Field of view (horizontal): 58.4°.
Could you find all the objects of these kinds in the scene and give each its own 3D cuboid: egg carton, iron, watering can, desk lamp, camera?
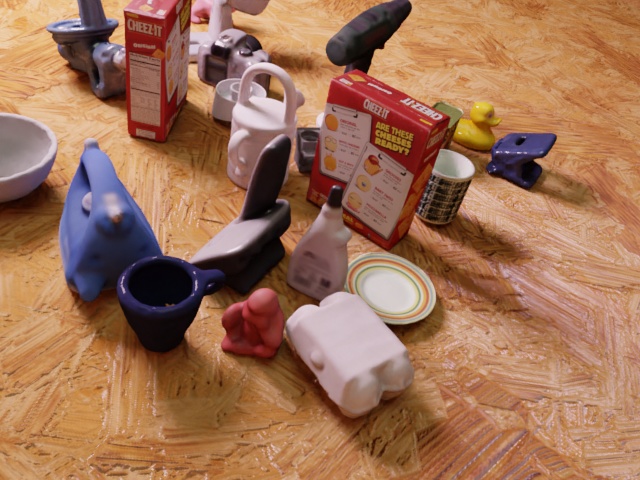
[{"bbox_3d":[0.032,0.129,0.661,0.107,0.069,0.150,-19,51,-33],"label":"egg carton"},{"bbox_3d":[-0.273,-0.050,0.718,0.119,0.141,0.257,-11,47,-26],"label":"iron"},{"bbox_3d":[-0.084,-0.184,0.885,0.101,0.194,0.173,13,41,-2],"label":"watering can"},{"bbox_3d":[-0.205,-0.487,1.177,0.204,0.213,0.117,-13,47,-28],"label":"desk lamp"},{"bbox_3d":[-0.153,-0.366,1.143,0.143,0.101,0.137,22,41,9],"label":"camera"}]

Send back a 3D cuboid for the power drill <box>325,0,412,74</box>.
[{"bbox_3d":[0.087,-0.350,1.112,0.075,0.208,0.230,33,44,20],"label":"power drill"}]

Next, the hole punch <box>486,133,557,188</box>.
[{"bbox_3d":[0.379,-0.166,1.079,0.101,0.091,0.109,29,43,17],"label":"hole punch"}]

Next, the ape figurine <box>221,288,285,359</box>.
[{"bbox_3d":[-0.070,0.091,0.657,0.076,0.092,0.077,-23,53,-35],"label":"ape figurine"}]

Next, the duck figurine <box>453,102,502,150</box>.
[{"bbox_3d":[0.310,-0.236,1.142,0.104,0.086,0.077,21,41,8],"label":"duck figurine"}]

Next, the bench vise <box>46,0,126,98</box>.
[{"bbox_3d":[-0.385,-0.378,0.997,0.207,0.220,0.122,26,42,13],"label":"bench vise"}]

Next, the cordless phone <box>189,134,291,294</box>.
[{"bbox_3d":[-0.092,-0.039,0.726,0.094,0.185,0.148,24,42,12],"label":"cordless phone"}]

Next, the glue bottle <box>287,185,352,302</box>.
[{"bbox_3d":[0.007,0.003,0.717,0.078,0.173,0.037,26,42,14],"label":"glue bottle"}]

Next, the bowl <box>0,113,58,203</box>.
[{"bbox_3d":[-0.443,-0.101,0.778,0.167,0.075,0.167,8,41,-7],"label":"bowl"}]

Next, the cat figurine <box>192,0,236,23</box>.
[{"bbox_3d":[-0.233,-0.553,1.318,0.127,0.118,0.067,17,41,4],"label":"cat figurine"}]

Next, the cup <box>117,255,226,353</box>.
[{"bbox_3d":[-0.165,0.076,0.644,0.118,0.095,0.091,-13,48,-28],"label":"cup"}]
